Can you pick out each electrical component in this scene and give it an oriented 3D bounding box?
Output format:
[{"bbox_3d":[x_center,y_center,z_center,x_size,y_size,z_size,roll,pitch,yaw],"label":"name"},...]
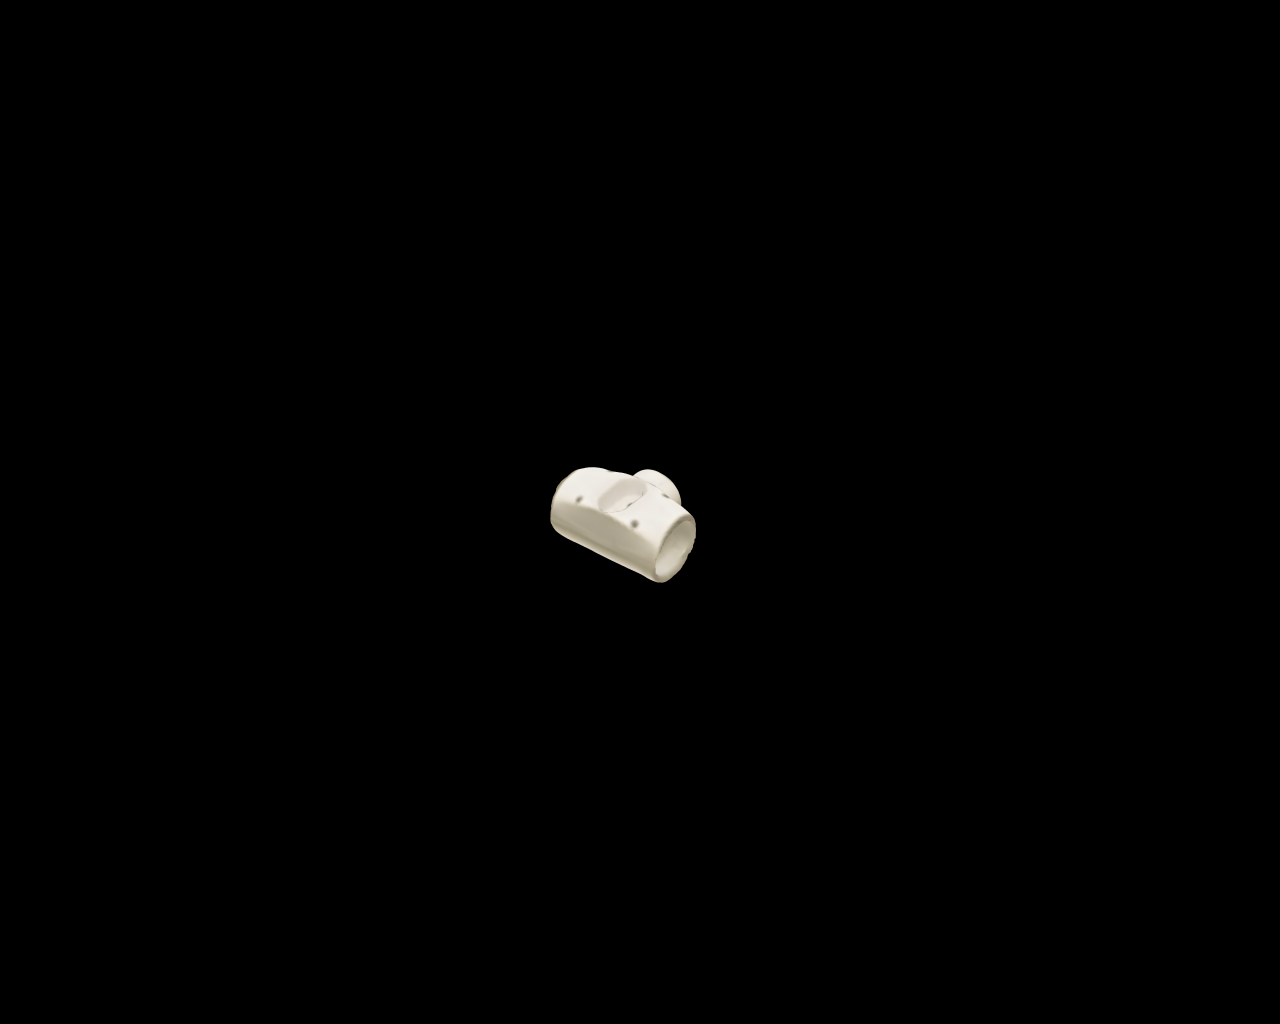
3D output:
[{"bbox_3d":[0.001,-0.003,0.650,0.077,0.043,0.079,26,46,28],"label":"electrical component"}]
